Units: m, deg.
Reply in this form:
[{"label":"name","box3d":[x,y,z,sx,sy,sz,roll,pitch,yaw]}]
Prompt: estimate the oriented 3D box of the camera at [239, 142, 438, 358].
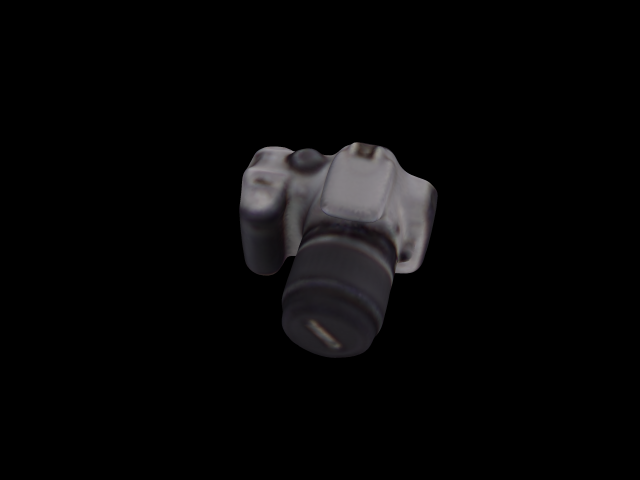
[{"label":"camera","box3d":[0.004,0.001,0.400,0.143,0.101,0.137,11,51,9]}]
